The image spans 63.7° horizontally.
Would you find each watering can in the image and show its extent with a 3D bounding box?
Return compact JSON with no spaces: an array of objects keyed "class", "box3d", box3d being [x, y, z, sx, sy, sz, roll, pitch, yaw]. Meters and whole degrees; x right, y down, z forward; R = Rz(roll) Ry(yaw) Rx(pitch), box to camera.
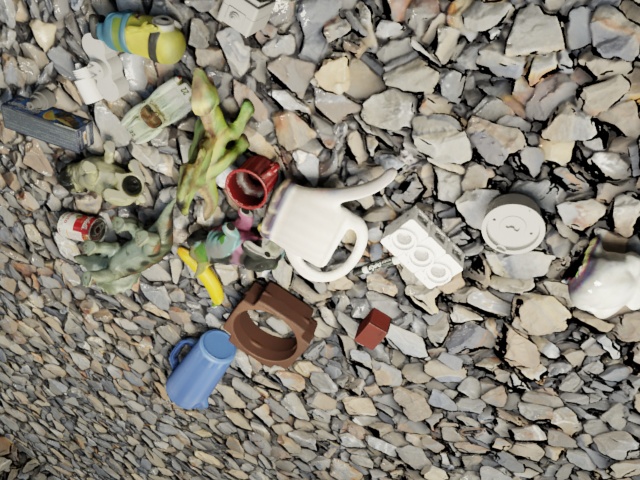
[{"class":"watering can","box3d":[0.003,-0.053,1.046,0.224,0.106,0.340,28,128,2]}]

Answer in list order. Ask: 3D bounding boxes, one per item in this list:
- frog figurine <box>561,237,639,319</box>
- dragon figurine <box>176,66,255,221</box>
[{"class":"frog figurine","box3d":[0.537,0.085,0.927,0.160,0.124,0.135,30,110,14]},{"class":"dragon figurine","box3d":[-0.230,-0.141,0.995,0.122,0.248,0.401,17,125,3]}]
